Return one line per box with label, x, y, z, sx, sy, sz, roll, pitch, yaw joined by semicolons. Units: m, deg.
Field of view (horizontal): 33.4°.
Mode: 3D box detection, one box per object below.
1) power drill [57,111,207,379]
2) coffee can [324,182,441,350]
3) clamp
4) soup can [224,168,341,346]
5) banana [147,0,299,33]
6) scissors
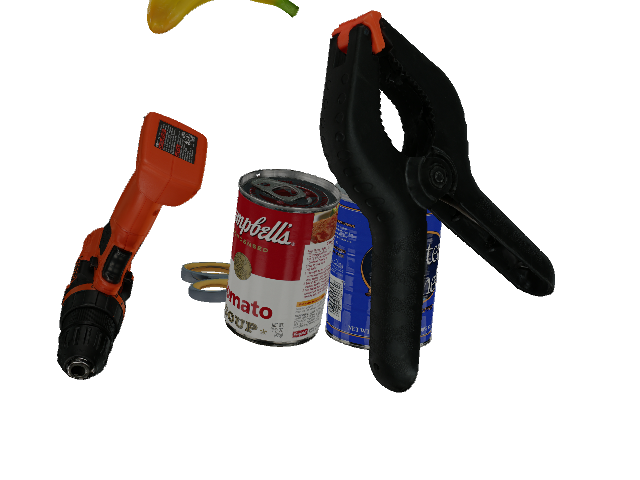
power drill;-0.160;0.001;0.876;0.057;0.188;0.184;24;29;-19
coffee can;0.059;0.020;0.996;0.103;0.140;0.103;3;14;-1
clamp;0.040;-0.018;0.500;0.039;0.171;0.120;-17;18;50
soup can;-0.027;0.011;0.715;0.068;0.102;0.068;7;24;-3
banana;-0.100;-0.234;1.004;0.197;0.070;0.037;-22;-28;-46
scissors;-0.054;0.047;1.136;0.202;0.016;0.096;5;21;6
